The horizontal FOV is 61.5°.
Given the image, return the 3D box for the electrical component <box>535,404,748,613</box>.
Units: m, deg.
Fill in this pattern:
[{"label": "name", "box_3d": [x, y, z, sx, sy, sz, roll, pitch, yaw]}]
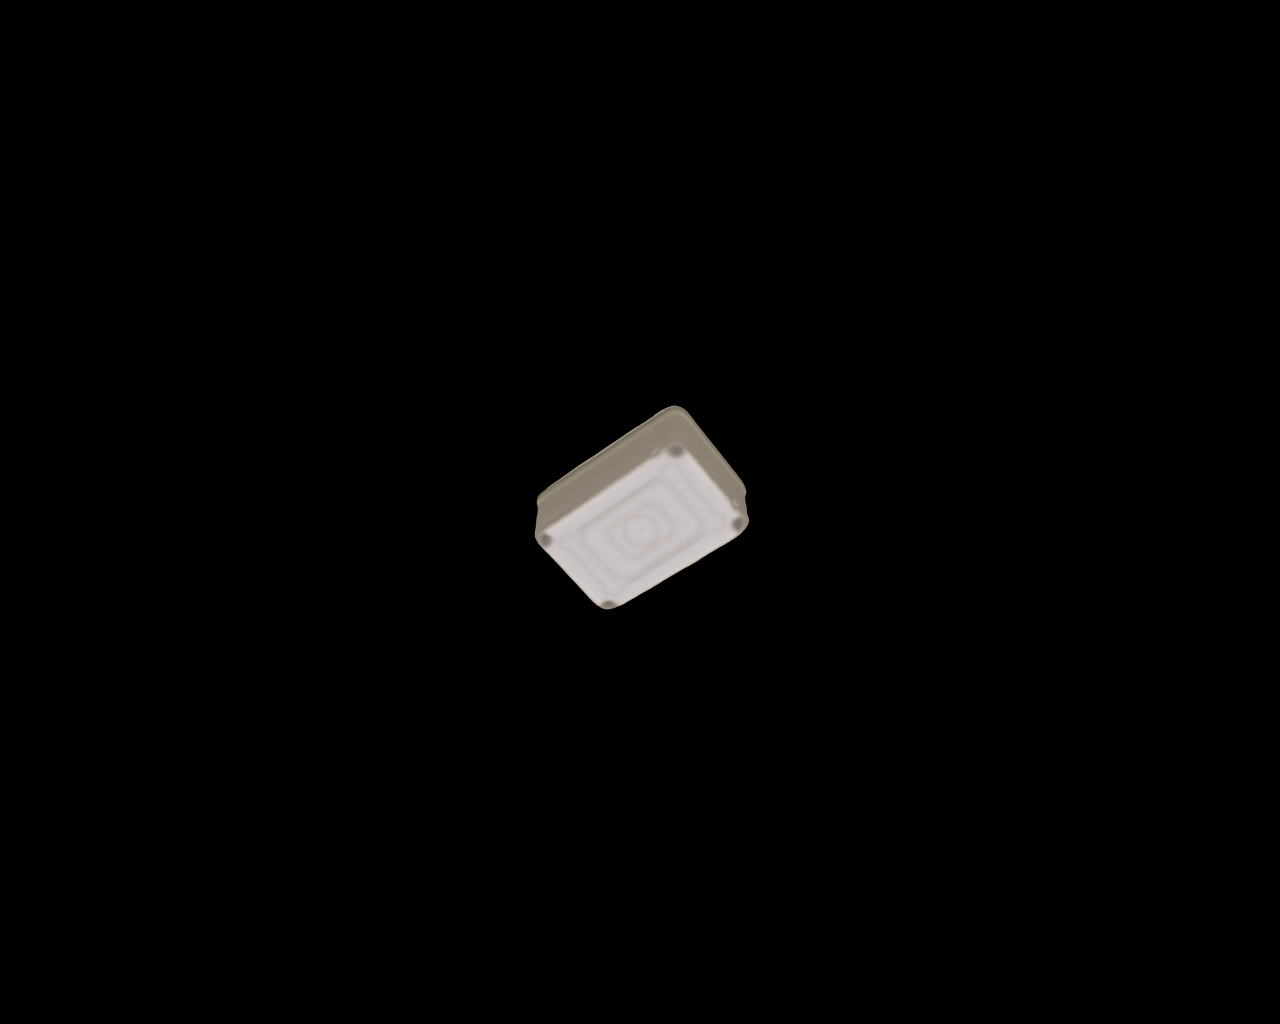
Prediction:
[{"label": "electrical component", "box_3d": [0.001, -0.003, 0.650, 0.113, 0.078, 0.057, -32, 26, 18]}]
